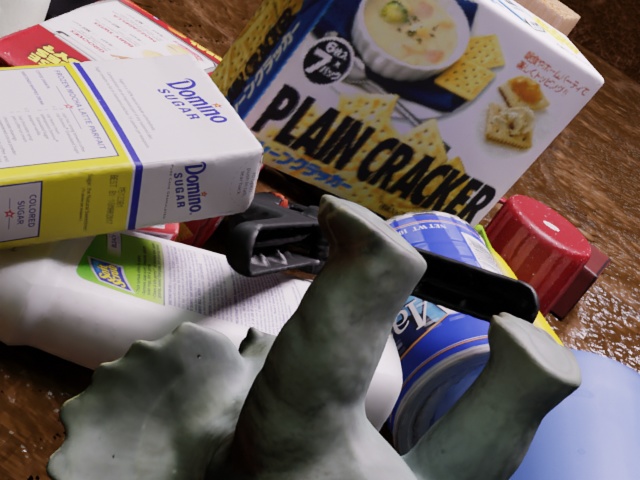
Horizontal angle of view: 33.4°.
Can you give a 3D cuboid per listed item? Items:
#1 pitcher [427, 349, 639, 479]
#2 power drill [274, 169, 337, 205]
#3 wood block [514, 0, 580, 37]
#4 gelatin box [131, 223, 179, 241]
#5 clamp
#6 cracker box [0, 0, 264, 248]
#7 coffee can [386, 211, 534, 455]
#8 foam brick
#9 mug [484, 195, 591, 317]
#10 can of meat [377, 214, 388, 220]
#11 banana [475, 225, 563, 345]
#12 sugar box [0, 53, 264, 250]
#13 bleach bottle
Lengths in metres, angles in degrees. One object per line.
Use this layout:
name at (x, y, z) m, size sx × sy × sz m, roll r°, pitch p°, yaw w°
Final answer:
pitcher at (0.117, 0.161, 0.451) m, size 0.145 × 0.149 × 0.242 m, roll 36°, pitch 25°, yaw -10°
power drill at (0.037, -0.065, 0.901) m, size 0.184 × 0.057 × 0.187 m, roll 33°, pitch 25°, yaw -11°
wood block at (0.142, -0.149, 1.007) m, size 0.091 × 0.206 × 0.090 m, roll 38°, pitch 23°, yaw 10°
gelatin box at (-0.118, -0.039, 0.569) m, size 0.089 × 0.030 × 0.073 m, roll 7°, pitch 71°, yaw -16°
clamp at (-0.004, 0.001, 0.581) m, size 0.164 × 0.036 × 0.210 m, roll 13°, pitch 6°, yaw -29°
cracker box at (-0.117, -0.079, 0.706) m, size 0.164 × 0.072 × 0.213 m, roll 32°, pitch 24°, yaw -2°
coffee can at (0.075, 0.062, 0.636) m, size 0.102 × 0.103 × 0.140 m, roll 22°, pitch 25°, yaw -26°
foam brick at (0.219, 0.029, 0.956) m, size 0.051 × 0.053 × 0.078 m, roll 39°, pitch 22°, yaw 12°
mug at (0.160, 0.010, 0.878) m, size 0.093 × 0.082 × 0.117 m, roll 12°, pitch 31°, yaw -41°
can of meat at (0.066, 0.016, 0.774) m, size 0.102 × 0.057 × 0.084 m, roll 23°, pitch 27°, yaw -24°
banana at (0.158, 0.078, 0.777) m, size 0.198 × 0.037 × 0.069 m, roll 59°, pitch 6°, yaw 36°
sugar box at (-0.125, -0.042, 0.495) m, size 0.175 × 0.048 × 0.093 m, roll -7°, pitch 42°, yaw -30°
bleach bottle at (-0.084, 0.033, 0.539) m, size 0.250 × 0.068 × 0.102 m, roll 21°, pitch 21°, yaw -21°
